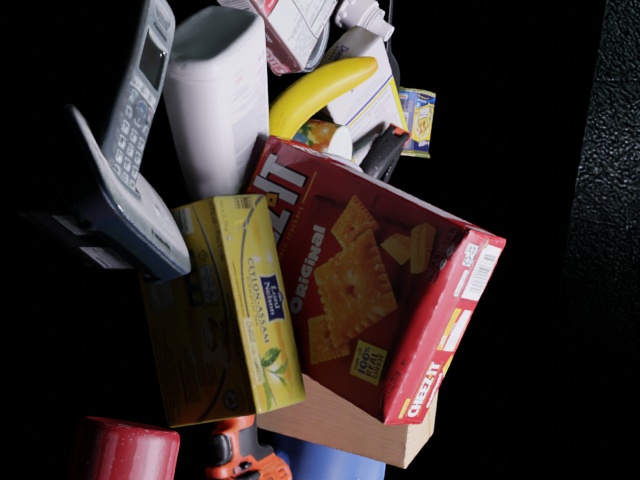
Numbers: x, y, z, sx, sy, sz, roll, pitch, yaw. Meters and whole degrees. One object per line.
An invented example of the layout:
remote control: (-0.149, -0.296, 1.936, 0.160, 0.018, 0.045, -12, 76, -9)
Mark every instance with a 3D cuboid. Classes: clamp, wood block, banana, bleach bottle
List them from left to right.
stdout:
bleach bottle: (-0.082, -0.066, 0.914, 0.102, 0.068, 0.251, -51, 149, -43)
banana: (-0.015, -0.122, 1.033, 0.197, 0.070, 0.037, -55, 162, -34)
wood block: (0.003, 0.137, 1.031, 0.090, 0.206, 0.091, -29, 126, -63)
clamp: (0.036, -0.031, 1.173, 0.210, 0.036, 0.164, -58, 170, -12)
clamp: (0.067, -0.209, 1.241, 0.120, 0.039, 0.171, -60, 154, -20)

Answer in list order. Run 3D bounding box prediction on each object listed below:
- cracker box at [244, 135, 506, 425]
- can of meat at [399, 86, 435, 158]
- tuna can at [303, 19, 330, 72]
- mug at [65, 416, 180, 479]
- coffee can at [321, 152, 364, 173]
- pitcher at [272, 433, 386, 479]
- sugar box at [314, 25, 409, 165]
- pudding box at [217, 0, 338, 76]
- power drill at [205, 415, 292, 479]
cracker box: (0.019, 0.028, 0.867, 0.072, 0.214, 0.164, 14, 102, -56)
can of meat: (0.108, -0.149, 1.349, 0.102, 0.057, 0.084, -7, 105, -68)
tuna can: (-0.022, -0.205, 1.028, 0.086, 0.034, 0.086, 12, 90, -68)
mug: (-0.157, 0.184, 0.836, 0.117, 0.093, 0.081, 146, -46, -78)
coffee can: (-0.007, 0.001, 1.024, 0.102, 0.103, 0.140, 60, 27, -59)
pitcher: (0.038, 0.152, 1.158, 0.149, 0.145, 0.243, -54, 160, -60)
sugar box: (0.041, -0.144, 1.169, 0.093, 0.048, 0.176, -47, 147, -15)
pudding box: (-0.039, -0.214, 0.930, 0.113, 0.039, 0.090, 51, 50, -39)
power drill: (-0.092, 0.164, 0.936, 0.184, 0.057, 0.187, -8, 89, -68)
